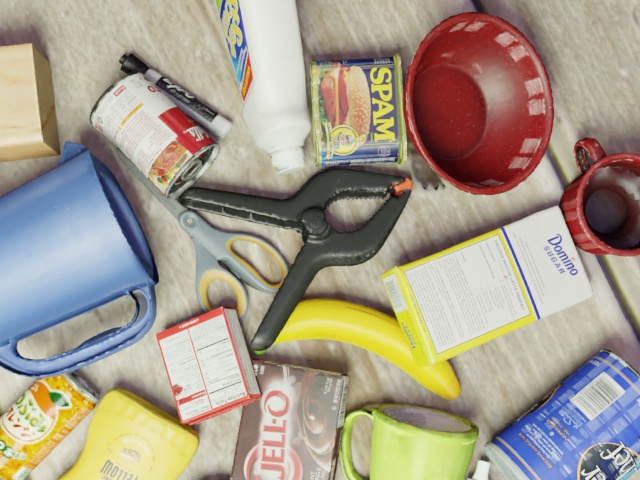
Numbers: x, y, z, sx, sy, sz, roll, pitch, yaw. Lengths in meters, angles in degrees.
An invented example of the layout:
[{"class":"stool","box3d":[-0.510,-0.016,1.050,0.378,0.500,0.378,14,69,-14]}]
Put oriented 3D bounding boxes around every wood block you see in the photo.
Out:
[{"class":"wood block","box3d":[-0.346,-0.111,0.950,0.206,0.091,0.090,-7,87,-4]}]

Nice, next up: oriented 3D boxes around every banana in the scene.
[{"class":"banana","box3d":[0.041,0.093,0.983,0.198,0.037,0.070,14,119,1]}]

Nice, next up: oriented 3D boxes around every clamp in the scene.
[{"class":"clamp","box3d":[-0.006,0.001,0.973,0.209,0.036,0.164,-17,74,-12]}]

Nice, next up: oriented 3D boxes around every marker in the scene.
[{"class":"marker","box3d":[-0.136,-0.136,0.998,0.121,0.020,0.020,35,85,0]}]

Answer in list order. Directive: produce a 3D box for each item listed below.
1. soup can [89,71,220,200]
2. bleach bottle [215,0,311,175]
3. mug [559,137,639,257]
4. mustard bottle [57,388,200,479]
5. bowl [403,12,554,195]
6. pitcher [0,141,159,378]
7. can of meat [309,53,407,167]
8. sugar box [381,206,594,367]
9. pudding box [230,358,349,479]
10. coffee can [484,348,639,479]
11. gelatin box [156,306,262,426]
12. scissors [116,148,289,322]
[{"class":"soup can","box3d":[-0.150,-0.095,0.967,0.102,0.068,0.068,44,85,6]},{"class":"bleach bottle","box3d":[-0.051,-0.185,0.965,0.068,0.103,0.251,-11,86,-22]},{"class":"mug","box3d":[0.264,-0.039,0.980,0.093,0.081,0.117,-27,88,-5]},{"class":"mustard bottle","box3d":[-0.193,0.235,0.948,0.096,0.058,0.191,31,85,-2]},{"class":"bowl","box3d":[0.131,-0.119,0.957,0.161,0.055,0.162,1,87,-28]},{"class":"pitcher","box3d":[-0.267,0.038,0.926,0.243,0.149,0.145,-26,126,-1]},{"class":"can of meat","box3d":[0.034,-0.118,0.988,0.084,0.057,0.102,-3,85,-1]},{"class":"sugar box","box3d":[0.153,0.041,0.970,0.176,0.048,0.093,-19,86,-21]},{"class":"pudding box","box3d":[-0.026,0.170,0.962,0.090,0.039,0.113,8,84,13]},{"class":"coffee can","box3d":[0.232,0.180,0.952,0.140,0.103,0.103,-38,89,-5]},{"class":"gelatin box","box3d":[-0.100,0.113,0.958,0.073,0.030,0.089,-23,76,19]},{"class":"scissors","box3d":[-0.124,0.003,0.989,0.202,0.016,0.096,30,82,-1]}]
